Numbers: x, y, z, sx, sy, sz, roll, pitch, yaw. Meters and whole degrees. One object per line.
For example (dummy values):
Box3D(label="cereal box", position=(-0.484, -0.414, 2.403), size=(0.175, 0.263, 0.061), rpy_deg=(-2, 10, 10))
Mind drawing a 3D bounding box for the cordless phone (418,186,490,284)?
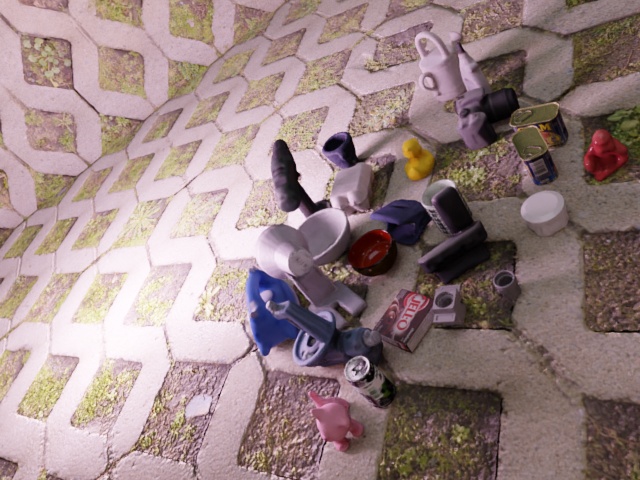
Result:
Box3D(label="cordless phone", position=(0.239, -0.016, 1.119), size=(0.147, 0.186, 0.094), rpy_deg=(-37, 36, 5))

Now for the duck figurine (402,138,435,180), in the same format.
Box3D(label="duck figurine", position=(0.233, -0.206, 1.413), size=(0.077, 0.086, 0.104), rpy_deg=(-15, 43, 31))

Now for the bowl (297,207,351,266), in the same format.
Box3D(label="bowl", position=(0.013, 0.005, 1.398), size=(0.167, 0.075, 0.167), rpy_deg=(-24, 39, 21))

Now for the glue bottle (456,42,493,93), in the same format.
Box3D(label="glue bottle", position=(0.379, -0.423, 1.436), size=(0.037, 0.174, 0.078), rpy_deg=(-40, 36, 0))

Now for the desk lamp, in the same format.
Box3D(label="desk lamp", position=(-0.029, 0.072, 1.243), size=(0.118, 0.214, 0.202), rpy_deg=(-46, 36, -8))

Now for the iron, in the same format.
Box3D(label="iron", position=(-0.129, 0.135, 1.330), size=(0.118, 0.142, 0.258), rpy_deg=(-33, 36, 11))

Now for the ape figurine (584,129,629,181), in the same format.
Box3D(label="ape figurine", position=(0.540, -0.171, 1.090), size=(0.077, 0.092, 0.076), rpy_deg=(-4, 49, 40))

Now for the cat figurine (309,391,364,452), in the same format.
Box3D(label="cat figurine", position=(0.019, 0.316, 1.023), size=(0.067, 0.118, 0.127), rpy_deg=(-43, 36, -4))

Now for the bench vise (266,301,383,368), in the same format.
Box3D(label="bench vise", position=(0.011, 0.169, 1.099), size=(0.207, 0.220, 0.121), rpy_deg=(-23, 39, 23))

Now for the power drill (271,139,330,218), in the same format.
Box3D(label="power drill", position=(-0.058, -0.132, 1.492), size=(0.075, 0.209, 0.229), rpy_deg=(-27, 38, 18))

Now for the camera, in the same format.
Box3D(label="camera", position=(0.396, -0.308, 1.360), size=(0.136, 0.101, 0.143), rpy_deg=(-17, 42, 29))

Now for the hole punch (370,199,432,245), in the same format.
Box3D(label="hole punch", position=(0.182, -0.055, 1.293), size=(0.108, 0.091, 0.101), rpy_deg=(13, 61, 48))

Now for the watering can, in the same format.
Box3D(label="watering can", position=(0.321, -0.484, 1.535), size=(0.100, 0.195, 0.173), rpy_deg=(-1, 51, 41))

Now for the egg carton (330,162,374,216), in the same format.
Box3D(label="egg carton", position=(0.085, -0.133, 1.483), size=(0.107, 0.070, 0.150), rpy_deg=(-16, 42, 30))

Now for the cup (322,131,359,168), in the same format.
Box3D(label="cup", position=(0.069, -0.232, 1.582), size=(0.091, 0.095, 0.117), rpy_deg=(-34, 36, 9))
